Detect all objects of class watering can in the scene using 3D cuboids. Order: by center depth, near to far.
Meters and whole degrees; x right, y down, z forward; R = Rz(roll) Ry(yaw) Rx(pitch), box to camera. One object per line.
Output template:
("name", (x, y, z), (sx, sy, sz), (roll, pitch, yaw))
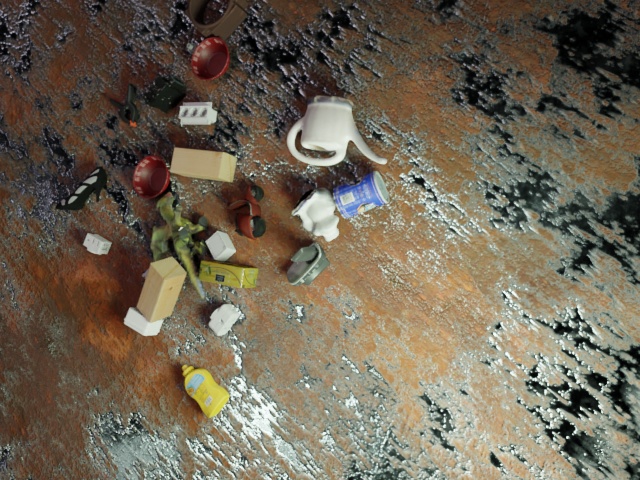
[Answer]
("watering can", (0.057, -0.337, 1.597), (0.348, 0.103, 0.225), (8, 86, 25))

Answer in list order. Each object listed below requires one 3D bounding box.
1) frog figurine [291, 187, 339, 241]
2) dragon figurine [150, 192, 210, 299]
("frog figurine", (0.005, -0.081, 1.604), (0.158, 0.124, 0.137), (42, 93, -15))
("dragon figurine", (-0.508, 0.019, 1.811), (0.240, 0.122, 0.415), (-18, 74, 38))
